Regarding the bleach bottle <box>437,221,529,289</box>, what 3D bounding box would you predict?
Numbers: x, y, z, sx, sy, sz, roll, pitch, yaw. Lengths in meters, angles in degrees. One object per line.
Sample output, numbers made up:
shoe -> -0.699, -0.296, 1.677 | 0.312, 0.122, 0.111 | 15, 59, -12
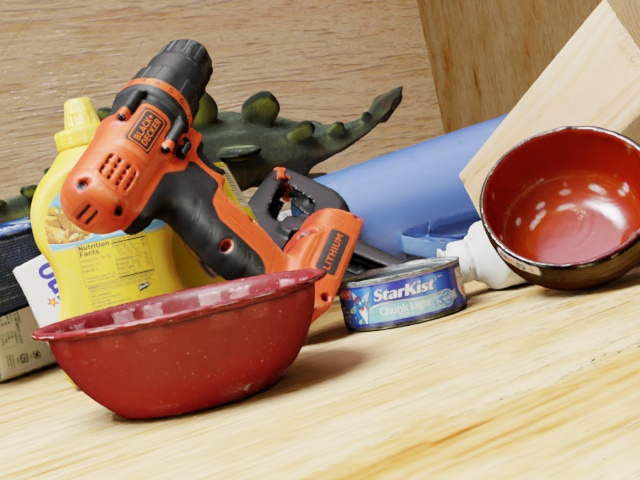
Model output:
bleach bottle -> 0.209, -0.012, 0.763 | 0.250, 0.068, 0.102 | -15, 5, -5

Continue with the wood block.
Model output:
wood block -> 0.210, -0.082, 0.831 | 0.090, 0.090, 0.206 | -5, -32, -32

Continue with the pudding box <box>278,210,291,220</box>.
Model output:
pudding box -> -0.063, 0.015, 1.198 | 0.113, 0.039, 0.090 | -12, -40, -35

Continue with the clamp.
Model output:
clamp -> -0.006, 0.001, 0.872 | 0.164, 0.036, 0.210 | -8, 34, 1

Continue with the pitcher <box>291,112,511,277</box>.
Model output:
pitcher -> 0.104, -0.027, 0.999 | 0.242, 0.145, 0.149 | -16, -17, -10

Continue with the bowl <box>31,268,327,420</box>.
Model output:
bowl -> -0.070, 0.058, 0.579 | 0.162, 0.055, 0.162 | -12, 2, 0

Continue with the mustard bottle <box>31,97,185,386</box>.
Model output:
mustard bottle -> -0.145, -0.002, 0.730 | 0.096, 0.191, 0.058 | -13, 2, -14

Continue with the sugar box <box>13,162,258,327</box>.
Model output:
sugar box -> -0.128, 0.022, 0.787 | 0.176, 0.093, 0.048 | -28, -2, 7

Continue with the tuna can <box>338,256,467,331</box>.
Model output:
tuna can -> 0.055, 0.036, 0.722 | 0.086, 0.034, 0.086 | -12, 2, 0

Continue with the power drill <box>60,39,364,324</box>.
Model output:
power drill -> -0.063, -0.035, 0.714 | 0.057, 0.187, 0.184 | -42, 18, 44
